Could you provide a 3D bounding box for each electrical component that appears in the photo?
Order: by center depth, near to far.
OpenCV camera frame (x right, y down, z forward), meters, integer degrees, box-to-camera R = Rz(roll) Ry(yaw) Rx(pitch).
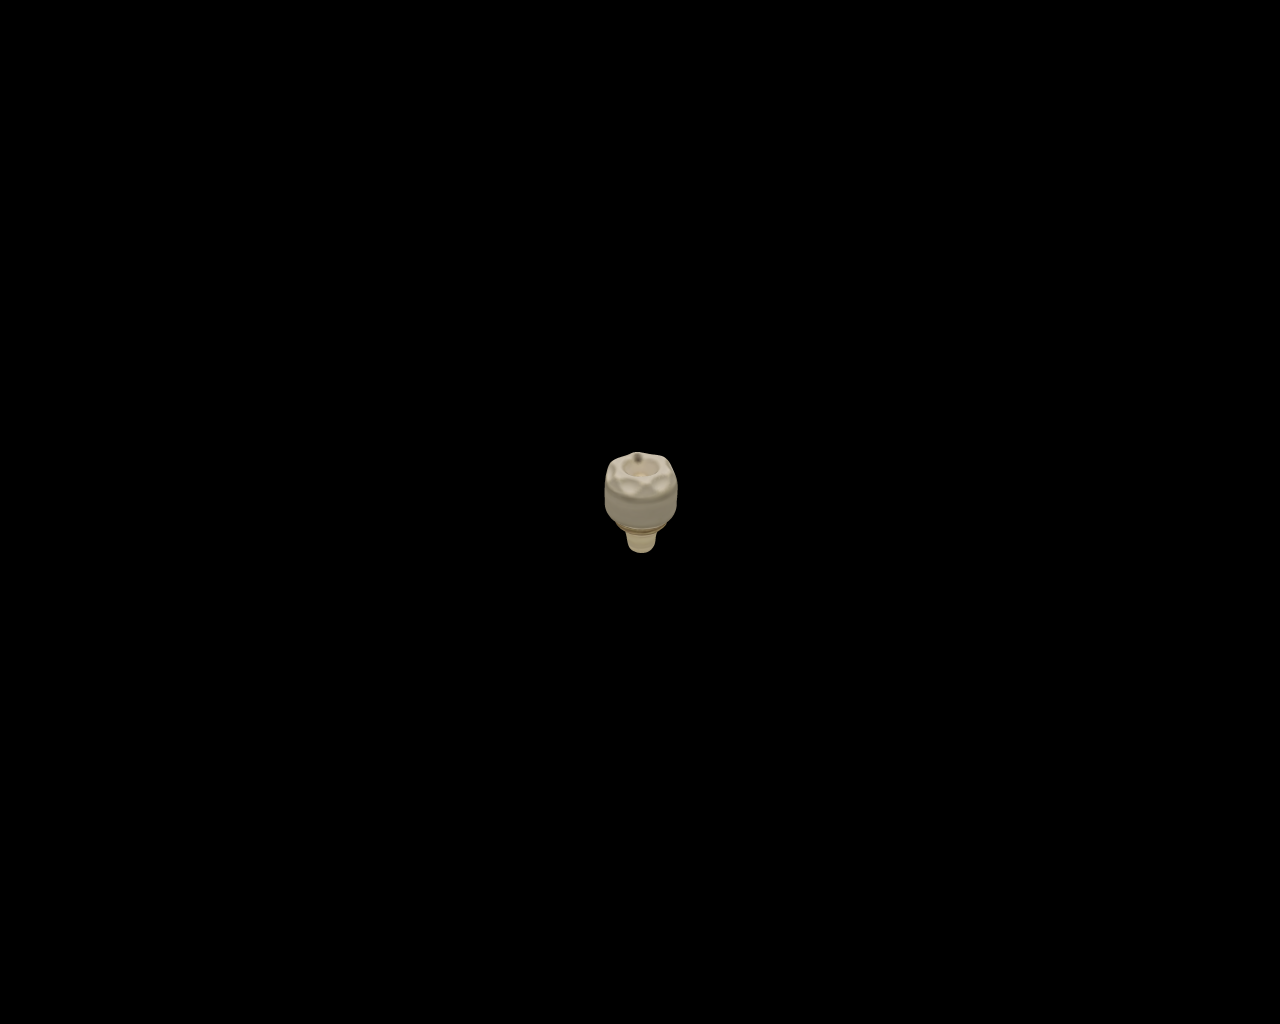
[{"bbox_3d":[0.001,-0.003,0.650,0.043,0.062,0.043,0,34,0],"label":"electrical component"}]
